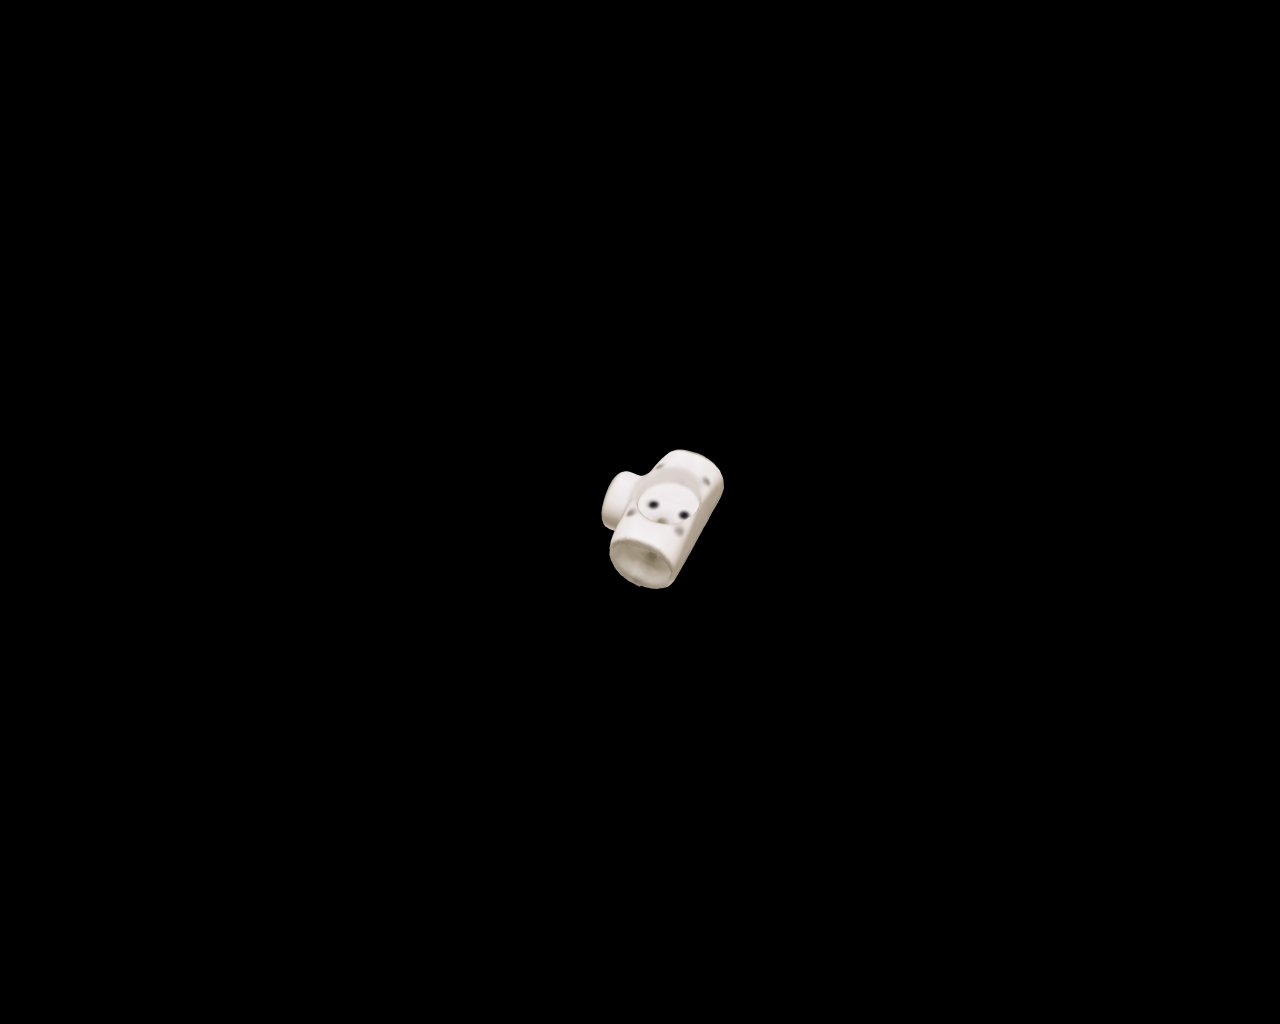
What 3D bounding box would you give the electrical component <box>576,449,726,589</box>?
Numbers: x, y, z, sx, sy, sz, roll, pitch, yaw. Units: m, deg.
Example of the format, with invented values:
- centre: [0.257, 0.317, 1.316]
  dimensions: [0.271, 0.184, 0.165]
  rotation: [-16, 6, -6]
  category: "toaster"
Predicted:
- centre: [0.001, -0.003, 0.650]
  dimensions: [0.079, 0.077, 0.044]
  rotation: [21, -36, 16]
  category: "electrical component"
